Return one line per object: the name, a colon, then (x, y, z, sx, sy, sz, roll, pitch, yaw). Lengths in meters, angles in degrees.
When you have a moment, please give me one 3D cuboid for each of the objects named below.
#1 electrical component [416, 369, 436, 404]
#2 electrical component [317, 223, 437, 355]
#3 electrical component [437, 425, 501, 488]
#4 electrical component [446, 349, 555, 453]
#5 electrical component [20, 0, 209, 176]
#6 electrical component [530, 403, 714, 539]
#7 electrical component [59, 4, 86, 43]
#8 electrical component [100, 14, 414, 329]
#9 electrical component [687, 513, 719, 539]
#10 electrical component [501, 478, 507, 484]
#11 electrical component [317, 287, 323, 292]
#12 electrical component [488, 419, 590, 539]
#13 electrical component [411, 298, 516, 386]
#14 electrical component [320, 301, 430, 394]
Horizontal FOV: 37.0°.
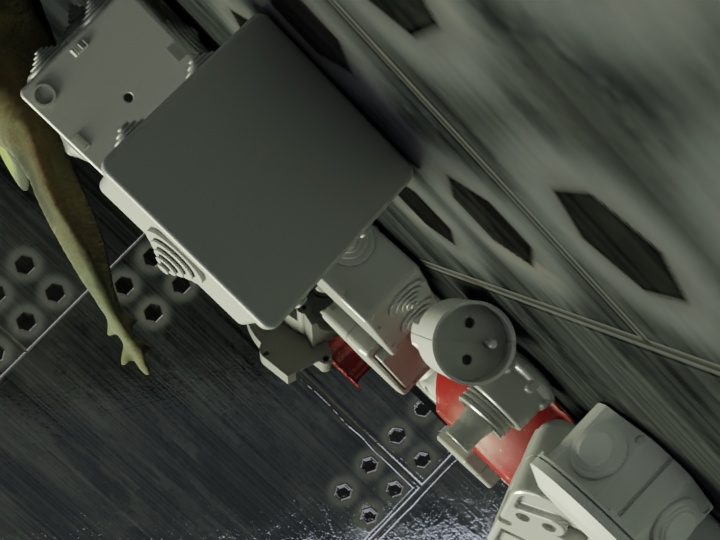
electrical component: (0.065, 0.083, 0.909, 0.079, 0.044, 0.077, 45, 176, -6)
electrical component: (0.000, 0.000, 0.690, 0.100, 0.048, 0.099, 43, 176, 21)
electrical component: (0.114, 0.139, 0.849, 0.076, 0.065, 0.047, 47, 174, -29)
electrical component: (0.076, 0.076, 0.613, 0.048, 0.062, 0.048, 44, 176, 4)
electrical component: (-0.128, -0.100, 0.601, 0.099, 0.100, 0.048, 46, -171, -18)
electrical component: (0.127, 0.108, 0.526, 0.080, 0.051, 0.080, 44, 176, 4)
electrical component: (-0.164, -0.150, 0.750, 0.096, 0.061, 0.062, 54, 173, -14)
electrical component: (-0.043, -0.036, 0.427, 0.099, 0.099, 0.048, 45, 163, -10)
electrical component: (0.184, 0.166, 0.566, 0.077, 0.047, 0.065, 44, 176, 5)
electrical component: (0.120, 0.142, 0.915, 0.080, 0.051, 0.080, 44, 176, 4)
electrical component: (-0.018, 0.007, 0.945, 0.040, 0.046, 0.040, 44, 176, 4)
electrical component: (0.116, 0.131, 0.626, 0.054, 0.059, 0.095, 24, 146, 10)
electrical component: (0.053, 0.037, 0.581, 0.043, 0.043, 0.081, 45, 176, -4)
electrical component: (0.028, 0.046, 0.783, 0.061, 0.061, 0.096, 41, 175, 35)
